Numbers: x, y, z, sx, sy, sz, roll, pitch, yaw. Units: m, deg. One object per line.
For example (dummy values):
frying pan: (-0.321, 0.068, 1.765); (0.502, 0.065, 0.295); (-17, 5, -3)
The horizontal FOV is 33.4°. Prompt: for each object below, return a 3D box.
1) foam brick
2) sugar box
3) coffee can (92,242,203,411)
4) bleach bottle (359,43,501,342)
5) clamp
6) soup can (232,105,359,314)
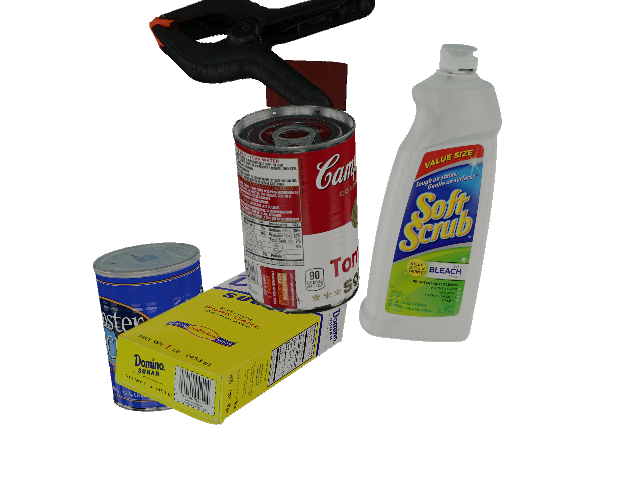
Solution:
foam brick: (-0.015, -0.167, 1.146); (0.078, 0.051, 0.053); (-1, 12, -19)
sugar box: (-0.062, 0.073, 0.804); (0.093, 0.048, 0.175); (19, 26, 25)
coffee can: (-0.161, 0.082, 1.044); (0.103, 0.140, 0.103); (-5, 14, 1)
bleach bottle: (0.095, -0.040, 0.906); (0.102, 0.251, 0.068); (5, 20, 0)
clamp: (-0.044, -0.157, 0.813); (0.172, 0.120, 0.039); (19, -34, 21)
soup can: (-0.013, -0.018, 0.605); (0.068, 0.102, 0.068); (-2, 25, 1)
